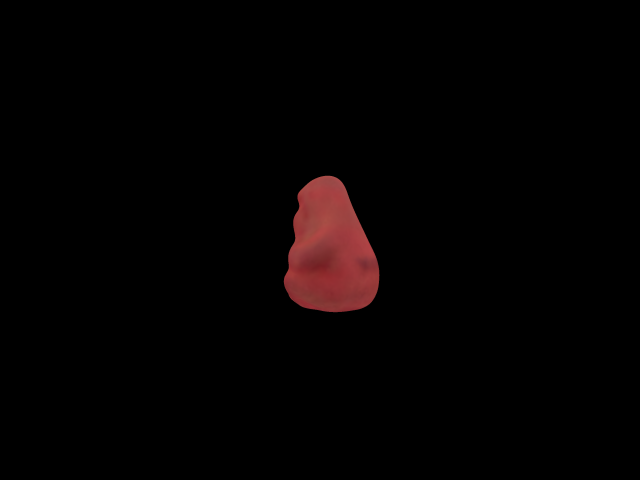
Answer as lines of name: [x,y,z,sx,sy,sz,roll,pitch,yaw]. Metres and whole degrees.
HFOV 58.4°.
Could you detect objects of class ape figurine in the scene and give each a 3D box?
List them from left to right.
ape figurine: [0.004,0.001,0.400,0.075,0.092,0.078,3,6,34]
